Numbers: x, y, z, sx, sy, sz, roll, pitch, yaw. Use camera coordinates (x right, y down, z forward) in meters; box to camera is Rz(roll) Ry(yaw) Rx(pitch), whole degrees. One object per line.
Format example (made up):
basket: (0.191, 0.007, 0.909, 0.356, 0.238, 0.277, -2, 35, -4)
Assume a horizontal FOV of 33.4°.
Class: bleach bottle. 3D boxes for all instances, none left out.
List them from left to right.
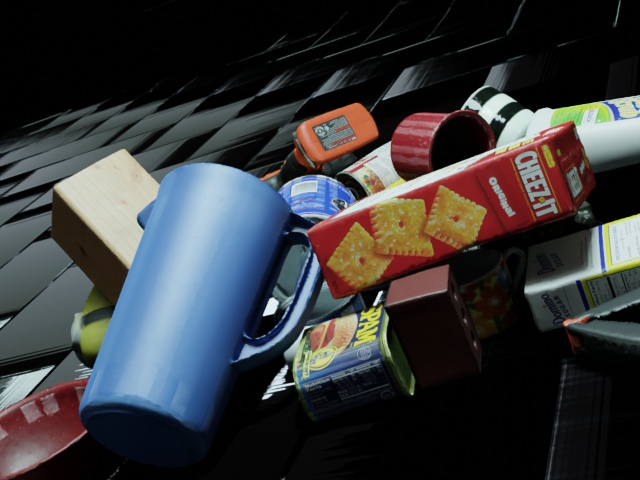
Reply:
bleach bottle: (0.343, -0.118, 1.090, 0.251, 0.068, 0.102, -11, 22, 27)

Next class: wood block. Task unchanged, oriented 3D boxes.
wood block: (-0.168, 0.021, 1.058, 0.090, 0.206, 0.091, -34, -21, -33)

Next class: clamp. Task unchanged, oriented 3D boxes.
clamp: (0.277, 0.046, 0.738, 0.210, 0.036, 0.164, -10, 21, 34)

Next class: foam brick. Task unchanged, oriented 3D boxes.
foam brick: (0.090, 0.067, 0.834, 0.051, 0.078, 0.053, -19, 18, 17)

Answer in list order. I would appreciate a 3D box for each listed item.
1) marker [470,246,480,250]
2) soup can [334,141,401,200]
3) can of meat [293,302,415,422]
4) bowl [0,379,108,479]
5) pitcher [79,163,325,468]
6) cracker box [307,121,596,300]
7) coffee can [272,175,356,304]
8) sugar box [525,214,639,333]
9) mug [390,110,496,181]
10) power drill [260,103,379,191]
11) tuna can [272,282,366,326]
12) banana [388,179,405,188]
marker: (0.146, 0.009, 1.029, 0.020, 0.020, 0.121, -19, 18, 10)
soup can: (0.074, -0.072, 1.267, 0.102, 0.068, 0.069, -33, 20, -30)
can of meat: (0.029, 0.096, 0.861, 0.084, 0.057, 0.102, -20, 17, 16)
bowl: (-0.242, 0.186, 0.926, 0.162, 0.055, 0.162, -21, 18, 7)
pitcher: (-0.101, 0.064, 0.900, 0.149, 0.145, 0.242, -33, 32, 47)
cracker box: (0.117, -0.027, 0.909, 0.214, 0.072, 0.164, -20, 4, 22)
coffee can: (-0.007, 0.001, 1.097, 0.103, 0.103, 0.140, -20, 18, 8)
sugar box: (0.253, 0.015, 0.842, 0.176, 0.048, 0.093, -20, 17, 21)
mug: (0.127, -0.085, 1.158, 0.093, 0.117, 0.082, 18, -1, -33)
power drill: (0.001, -0.102, 1.364, 0.184, 0.057, 0.188, -27, -10, -31)
tuna can: (0.001, 0.071, 1.000, 0.086, 0.034, 0.086, -20, 18, 7)
banana: (0.104, -0.043, 1.208, 0.070, 0.037, 0.197, 29, 51, 30)
